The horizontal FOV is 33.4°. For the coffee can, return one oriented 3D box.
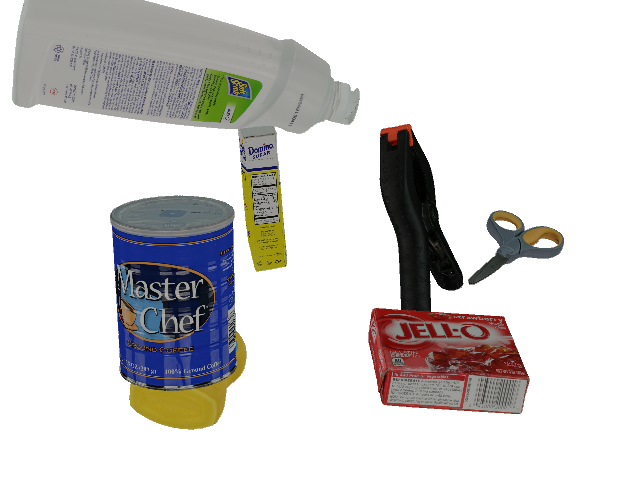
[{"bbox_3d":[-0.123,0.042,0.906,0.103,0.140,0.103,0,17,0],"label":"coffee can"}]

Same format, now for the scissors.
[{"bbox_3d":[0.188,0.004,1.148,0.201,0.016,0.096,-13,38,-44],"label":"scissors"}]

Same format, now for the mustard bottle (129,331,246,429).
[{"bbox_3d":[-0.133,0.131,1.167,0.096,0.058,0.191,9,24,8],"label":"mustard bottle"}]

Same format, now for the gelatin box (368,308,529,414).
[{"bbox_3d":[0.077,0.073,0.662,0.089,0.030,0.073,5,25,-6],"label":"gelatin box"}]

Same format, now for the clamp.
[{"bbox_3d":[0.080,-0.011,0.920,0.039,0.171,0.120,-14,18,21],"label":"clamp"}]

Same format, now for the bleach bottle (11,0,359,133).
[{"bbox_3d":[-0.097,-0.122,0.798,0.250,0.068,0.103,11,-34,-12],"label":"bleach bottle"}]

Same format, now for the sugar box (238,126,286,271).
[{"bbox_3d":[-0.073,-0.061,1.309,0.048,0.176,0.093,-9,25,-6],"label":"sugar box"}]
